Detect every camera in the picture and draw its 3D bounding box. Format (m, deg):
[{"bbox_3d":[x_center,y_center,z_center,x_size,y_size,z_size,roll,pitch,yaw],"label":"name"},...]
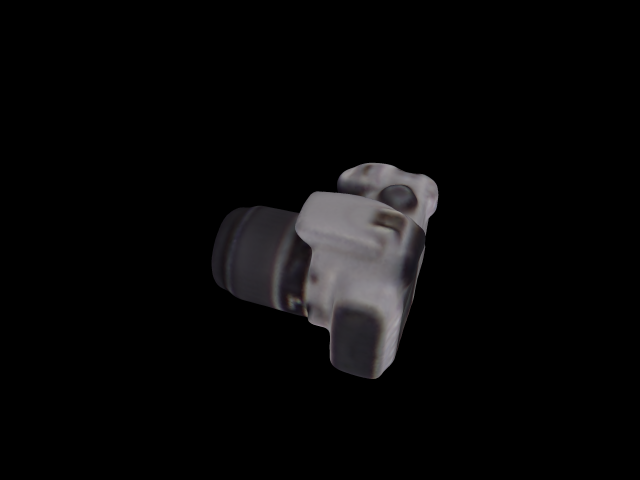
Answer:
[{"bbox_3d":[0.004,0.001,0.400,0.136,0.101,0.143,13,47,13],"label":"camera"}]
